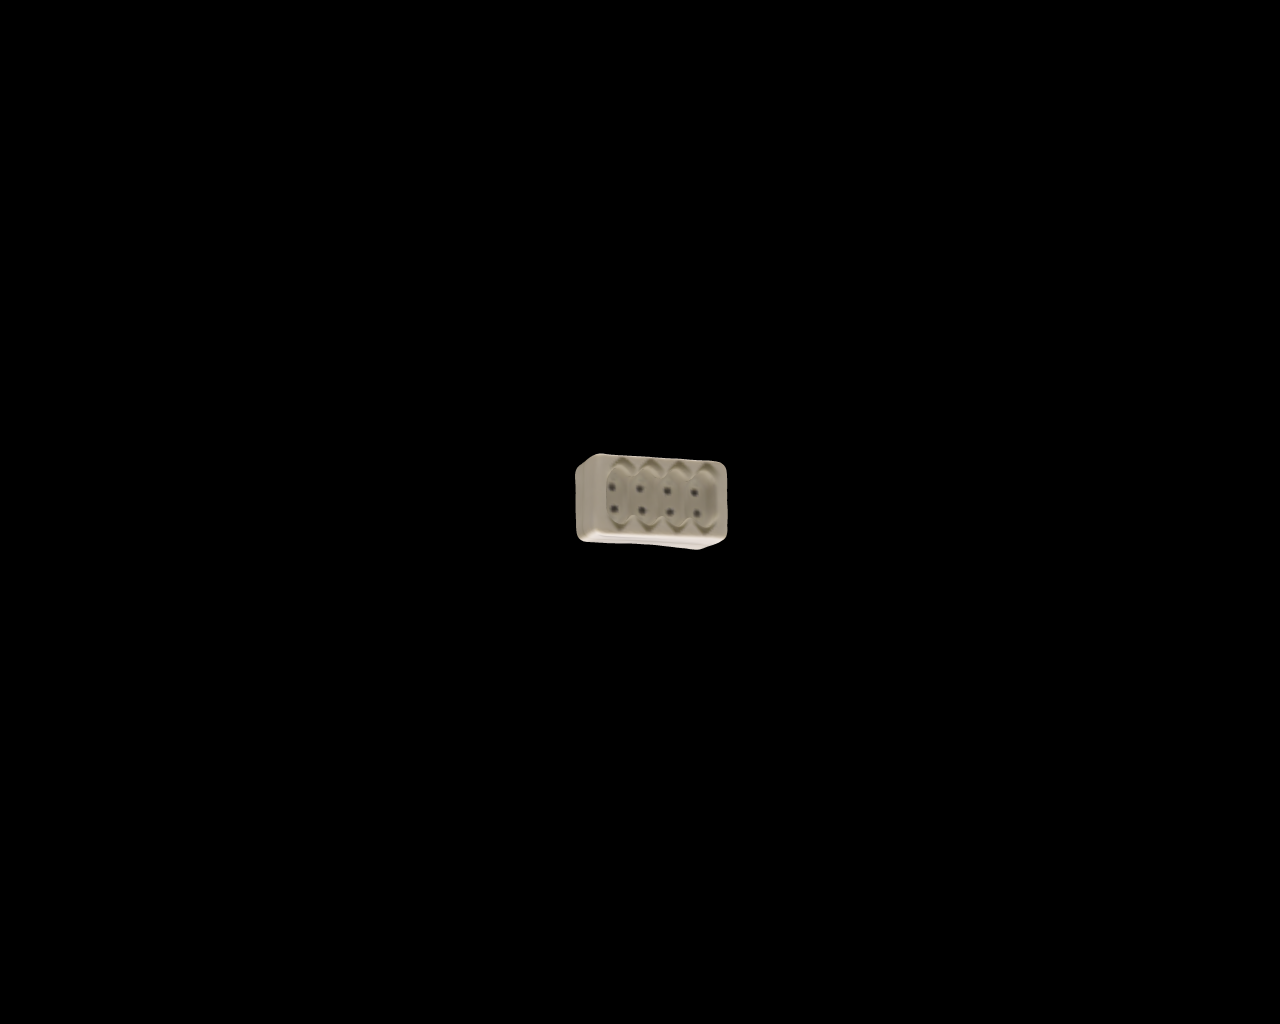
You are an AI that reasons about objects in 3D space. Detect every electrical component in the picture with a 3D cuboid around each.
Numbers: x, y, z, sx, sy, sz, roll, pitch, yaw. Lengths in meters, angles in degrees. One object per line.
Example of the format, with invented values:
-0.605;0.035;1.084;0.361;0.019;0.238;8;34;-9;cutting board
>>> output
0.001;-0.003;0.650;0.083;0.047;0.075;4;-11;-20;electrical component
